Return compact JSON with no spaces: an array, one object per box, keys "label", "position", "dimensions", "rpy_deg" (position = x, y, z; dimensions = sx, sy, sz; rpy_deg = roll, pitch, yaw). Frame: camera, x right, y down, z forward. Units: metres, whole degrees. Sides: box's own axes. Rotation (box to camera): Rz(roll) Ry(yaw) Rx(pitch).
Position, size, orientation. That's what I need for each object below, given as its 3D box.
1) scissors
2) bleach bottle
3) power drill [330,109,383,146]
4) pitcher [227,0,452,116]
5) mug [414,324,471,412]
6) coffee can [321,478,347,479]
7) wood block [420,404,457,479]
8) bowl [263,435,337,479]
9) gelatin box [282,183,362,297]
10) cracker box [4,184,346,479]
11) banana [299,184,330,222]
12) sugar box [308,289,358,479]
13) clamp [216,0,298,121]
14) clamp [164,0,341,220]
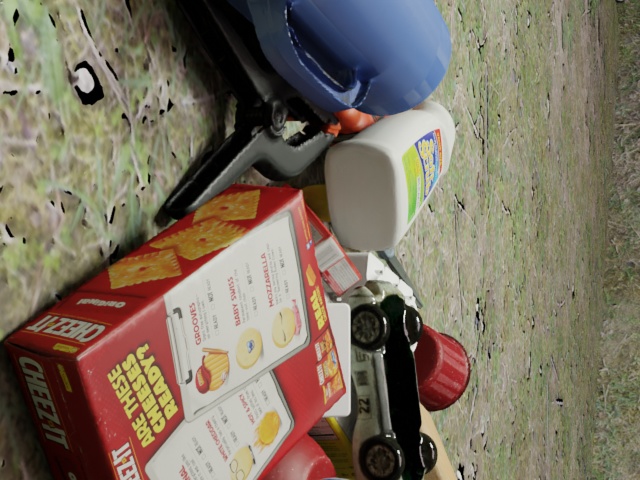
[{"label":"scissors","position":[0.058,0.014,1.111],"dimensions":[0.096,0.016,0.201],"rpy_deg":[-51,126,-47]},{"label":"bleach bottle","position":[0.079,-0.081,1.002],"dimensions":[0.250,0.068,0.102],"rpy_deg":[-48,137,-58]},{"label":"power drill","position":[0.022,-0.197,1.016],"dimensions":[0.184,0.057,0.187],"rpy_deg":[-54,136,-50]},{"label":"pitcher","position":[0.012,-0.179,0.810],"dimensions":[0.149,0.145,0.242],"rpy_deg":[-51,147,2]},{"label":"mug","position":[0.107,0.129,1.196],"dimensions":[0.081,0.093,0.117],"rpy_deg":[35,26,-58]},{"label":"coffee can","position":[-0.015,0.222,0.745],"dimensions":[0.140,0.103,0.103],"rpy_deg":[21,70,-65]},{"label":"wood block","position":[0.094,0.265,1.022],"dimensions":[0.090,0.091,0.206],"rpy_deg":[49,16,-58]},{"label":"bowl","position":[-0.025,0.224,0.890],"dimensions":[0.162,0.055,0.162],"rpy_deg":[0,90,-68]},{"label":"gelatin box","position":[-0.006,0.001,0.925],"dimensions":[0.073,0.030,0.089],"rpy_deg":[50,-2,33]},{"label":"cracker box","position":[-0.079,0.081,0.678],"dimensions":[0.213,0.072,0.164],"rpy_deg":[-39,126,-44]},{"label":"banana","position":[0.033,-0.058,1.039],"dimensions":[0.069,0.037,0.197],"rpy_deg":[59,39,-14]},{"label":"sugar box","position":[0.006,0.128,0.957],"dimensions":[0.176,0.048,0.093],"rpy_deg":[59,36,-34]},{"label":"clamp","position":[-0.045,-0.167,0.873],"dimensions":[0.120,0.039,0.171],"rpy_deg":[-43,129,-45]},{"label":"clamp","position":[-0.049,-0.105,0.822],"dimensions":[0.209,0.036,0.164],"rpy_deg":[-12,105,-57]}]
